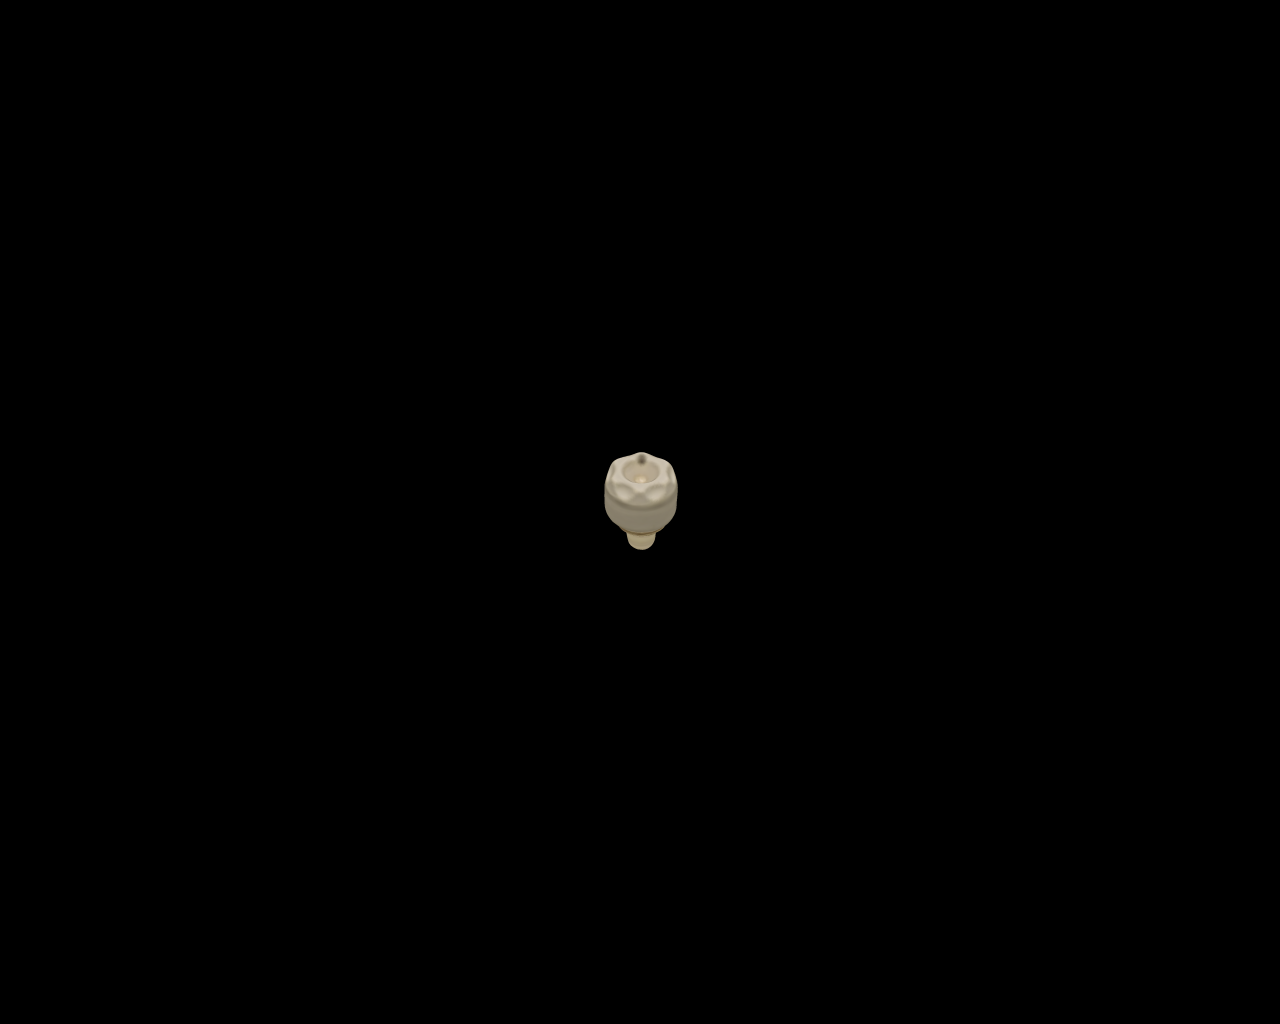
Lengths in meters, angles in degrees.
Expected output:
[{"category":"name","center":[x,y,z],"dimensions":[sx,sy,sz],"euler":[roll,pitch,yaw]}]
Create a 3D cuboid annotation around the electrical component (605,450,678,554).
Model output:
[{"category":"electrical component","center":[0.001,-0.003,0.650],"dimensions":[0.043,0.062,0.043],"euler":[0,42,0]}]
